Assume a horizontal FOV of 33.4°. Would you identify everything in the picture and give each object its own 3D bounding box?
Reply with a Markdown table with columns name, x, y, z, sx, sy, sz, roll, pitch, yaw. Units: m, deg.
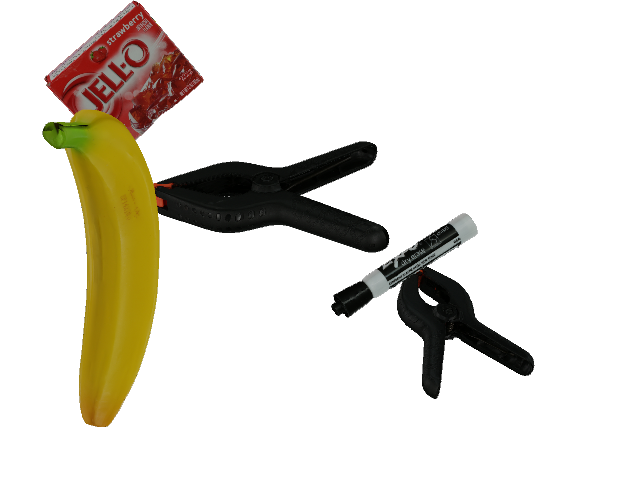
| name | x | y | z | sx | sy | sz | roll | pitch | yaw |
| --- | --- | --- | --- | --- | --- | --- | --- | --- | --- |
| gelatin box | -0.142 | -0.116 | 0.772 | 0.089 | 0.073 | 0.030 | -41 | 26 | -1 |
| marker | 0.059 | 0.018 | 0.765 | 0.121 | 0.020 | 0.020 | -32 | 8 | -14 |
| clamp | 0.138 | 0.086 | 1.081 | 0.120 | 0.039 | 0.171 | 0 | 44 | -20 |
| banana | -0.109 | 0.008 | 0.540 | 0.037 | 0.198 | 0.069 | 22 | 43 | 24 |
| clamp | -0.041 | -0.045 | 0.943 | 0.210 | 0.036 | 0.164 | 2 | 32 | 6 |
